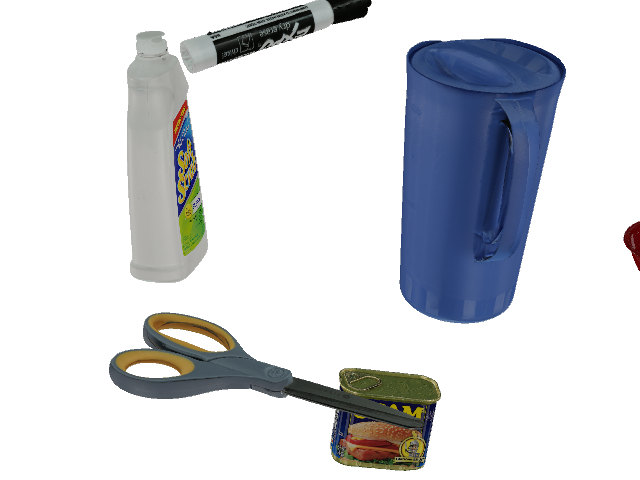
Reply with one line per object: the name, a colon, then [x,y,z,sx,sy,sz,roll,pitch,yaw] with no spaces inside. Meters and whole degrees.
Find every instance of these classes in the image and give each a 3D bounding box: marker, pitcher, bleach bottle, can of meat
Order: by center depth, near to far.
marker: [-0.024,-0.125,0.625,0.121,0.020,0.020,-22,8,-20]
pitcher: [0.135,-0.046,0.940,0.145,0.243,0.149,19,34,25]
can of meat: [0.063,0.182,1.077,0.102,0.084,0.057,7,18,-5]
bleach bottle: [-0.167,-0.089,1.109,0.068,0.251,0.102,5,27,15]

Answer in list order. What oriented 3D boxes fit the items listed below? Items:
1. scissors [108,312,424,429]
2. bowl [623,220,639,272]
scissors: [-0.046,0.090,0.649,0.202,0.016,0.096,22,31,34]
bowl: [0.408,0.026,1.150,0.162,0.055,0.162,-2,24,1]
